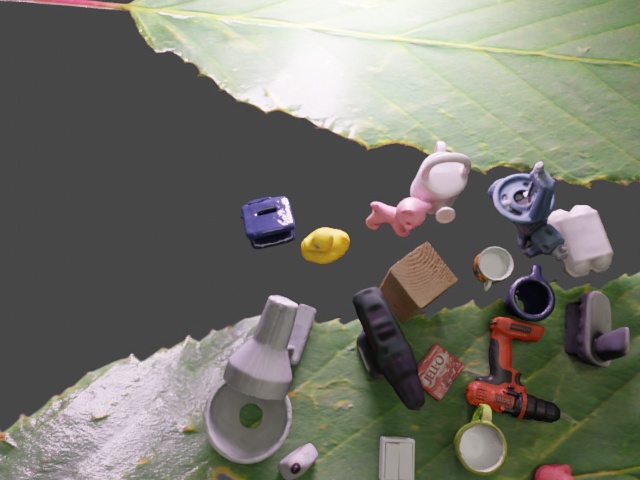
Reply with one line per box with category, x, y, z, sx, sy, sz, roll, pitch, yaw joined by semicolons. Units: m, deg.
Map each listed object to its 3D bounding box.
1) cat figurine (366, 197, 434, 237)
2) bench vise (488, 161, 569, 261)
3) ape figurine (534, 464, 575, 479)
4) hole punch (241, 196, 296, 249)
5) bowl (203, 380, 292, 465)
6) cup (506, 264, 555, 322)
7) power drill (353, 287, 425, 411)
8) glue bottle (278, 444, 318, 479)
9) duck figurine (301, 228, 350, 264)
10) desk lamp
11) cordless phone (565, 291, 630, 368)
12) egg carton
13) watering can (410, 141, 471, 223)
cat figurine;0.166;-0.057;1.193;0.127;0.118;0.067;12;74;2
bench vise;0.444;-0.066;1.149;0.207;0.220;0.121;41;78;10
ape figurine;0.449;0.456;1.069;0.076;0.092;0.078;39;77;9
hole punch;-0.111;-0.043;1.198;0.108;0.091;0.101;-14;75;-5
bowl;-0.135;0.338;1.100;0.167;0.075;0.167;0;74;-1
cup;0.418;0.113;1.163;0.091;0.095;0.118;14;75;3
power drill;0.124;0.207;1.072;0.075;0.208;0.229;-22;76;-7
glue bottle;-0.041;0.404;1.032;0.078;0.173;0.037;-34;77;-10
duck figurine;0.011;0.004;1.190;0.104;0.086;0.077;-13;75;-4
desk lamp;-0.088;0.192;1.069;0.118;0.213;0.203;19;75;4
cordless phone;0.553;0.167;1.104;0.094;0.185;0.147;5;74;1
egg carton;0.548;0.002;1.210;0.107;0.069;0.150;-14;75;-5
watering can;0.253;-0.122;1.174;0.101;0.194;0.173;-20;76;-6
